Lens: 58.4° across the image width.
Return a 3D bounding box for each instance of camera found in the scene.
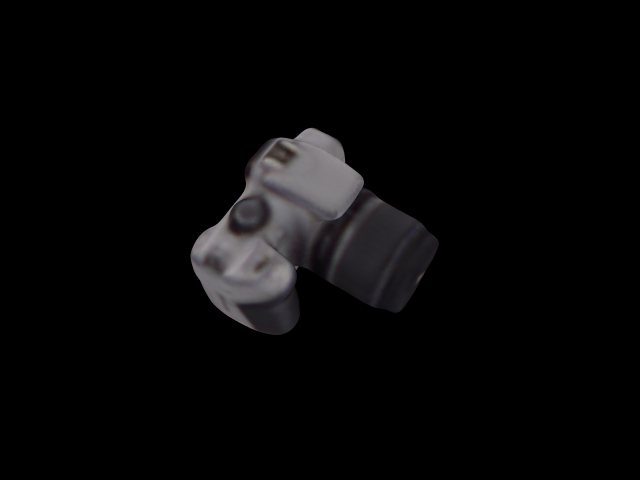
[{"bbox_3d":[0.004,0.001,0.400,0.136,0.101,0.143,30,67,14],"label":"camera"}]
